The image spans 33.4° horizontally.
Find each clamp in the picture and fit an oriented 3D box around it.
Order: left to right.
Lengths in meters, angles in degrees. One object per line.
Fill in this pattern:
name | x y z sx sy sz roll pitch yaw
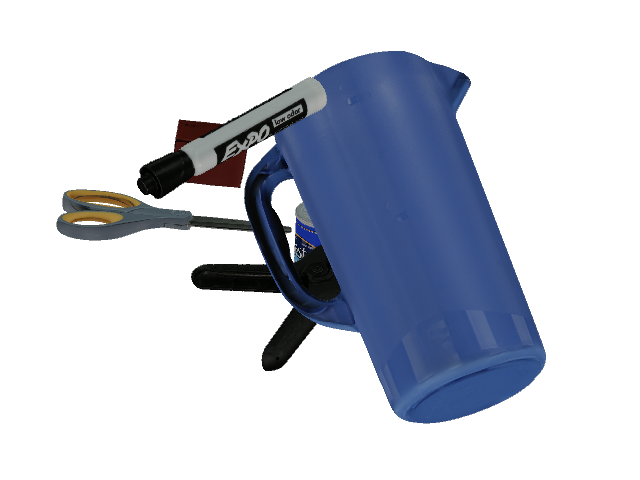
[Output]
clamp | -0.002 0.049 1.026 0.209 0.036 0.165 -15 37 -17

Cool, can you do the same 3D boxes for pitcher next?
pitcher | 0.053 0.003 0.751 0.144 0.243 0.149 -3 -30 -31

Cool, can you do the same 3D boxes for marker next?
marker | -0.046 -0.055 0.564 0.120 0.020 0.020 -33 18 -31

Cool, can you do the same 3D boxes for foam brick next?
foam brick | -0.120 -0.095 1.163 0.078 0.051 0.053 6 30 -6

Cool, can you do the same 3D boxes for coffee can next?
coffee can | 0.013 0.024 1.480 0.103 0.140 0.103 3 24 -1

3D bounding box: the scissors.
scissors | -0.134 -0.012 0.905 0.202 0.016 0.096 11 24 13
